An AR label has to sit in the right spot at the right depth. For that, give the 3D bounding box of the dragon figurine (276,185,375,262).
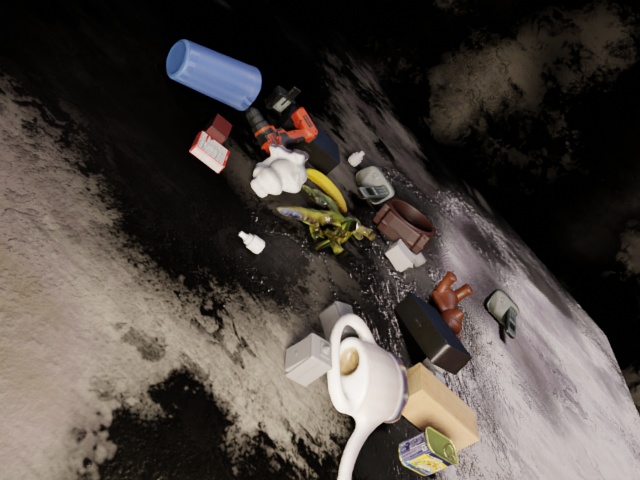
[{"bbox_3d":[0.004,-0.073,1.442,0.406,0.121,0.247,28,18,-39],"label":"dragon figurine"}]

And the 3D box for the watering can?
[{"bbox_3d":[0.091,0.327,1.052,0.222,0.103,0.355,30,48,-41],"label":"watering can"}]

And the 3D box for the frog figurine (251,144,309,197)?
[{"bbox_3d":[-0.112,-0.164,1.364,0.137,0.120,0.162,27,64,0],"label":"frog figurine"}]
